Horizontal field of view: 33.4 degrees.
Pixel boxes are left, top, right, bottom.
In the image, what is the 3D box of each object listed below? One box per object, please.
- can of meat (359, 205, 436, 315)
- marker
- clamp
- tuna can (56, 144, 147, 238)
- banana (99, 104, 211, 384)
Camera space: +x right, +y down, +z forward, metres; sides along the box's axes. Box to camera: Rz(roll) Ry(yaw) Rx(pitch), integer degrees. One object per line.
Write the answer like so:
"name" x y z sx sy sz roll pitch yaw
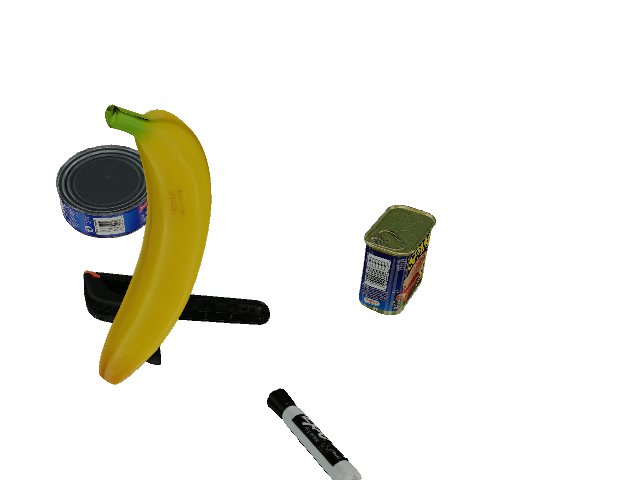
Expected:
"can of meat" 0.083 0.022 1.176 0.057 0.084 0.102 18 33 17
"marker" -0.008 0.153 0.831 0.020 0.020 0.121 0 26 -34
"clamp" -0.181 0.072 1.103 0.210 0.036 0.164 14 20 30
"tuna can" -0.186 -0.043 0.934 0.086 0.086 0.034 0 -42 -3
"banana" -0.097 -0.001 0.623 0.069 0.198 0.037 -13 40 -27
